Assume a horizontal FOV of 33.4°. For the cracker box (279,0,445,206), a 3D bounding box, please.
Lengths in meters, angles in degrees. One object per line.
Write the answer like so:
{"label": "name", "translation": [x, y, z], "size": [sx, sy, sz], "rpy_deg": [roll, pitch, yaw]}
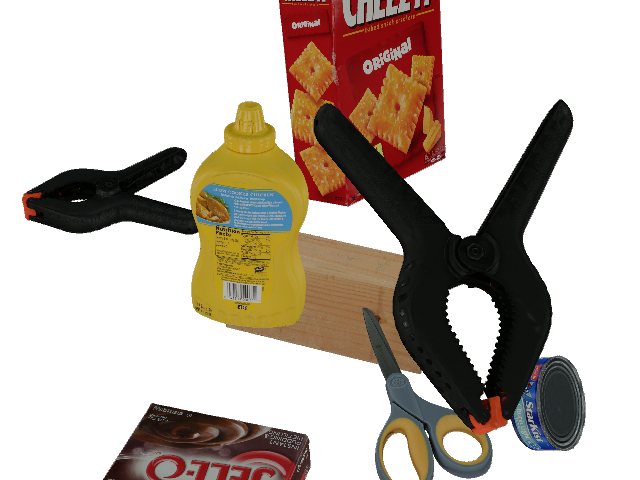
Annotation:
{"label": "cracker box", "translation": [0.045, -0.158, 0.990], "size": [0.072, 0.214, 0.163], "rpy_deg": [13, 27, 38]}

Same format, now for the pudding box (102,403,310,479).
{"label": "pudding box", "translation": [-0.072, 0.152, 0.668], "size": [0.113, 0.039, 0.090], "rpy_deg": [7, 30, 14]}

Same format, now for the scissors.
{"label": "scissors", "translation": [0.081, 0.120, 0.839], "size": [0.096, 0.016, 0.201], "rpy_deg": [-2, 40, 4]}

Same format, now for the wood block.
{"label": "wood block", "translation": [0.017, 0.057, 1.090], "size": [0.206, 0.091, 0.090], "rpy_deg": [13, 22, 13]}

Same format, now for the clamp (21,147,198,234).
{"label": "clamp", "translation": [-0.200, -0.049, 1.041], "size": [0.171, 0.039, 0.120], "rpy_deg": [1, 36, -8]}

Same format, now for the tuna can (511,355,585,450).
{"label": "tuna can", "translation": [0.207, 0.149, 0.977], "size": [0.034, 0.086, 0.085], "rpy_deg": [-10, -7, 40]}

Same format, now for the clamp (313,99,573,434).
{"label": "clamp", "translation": [0.076, 0.007, 0.631], "size": [0.164, 0.210, 0.036], "rpy_deg": [4, -18, -8]}

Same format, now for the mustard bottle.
{"label": "mustard bottle", "translation": [-0.059, -0.022, 0.879], "size": [0.096, 0.192, 0.058], "rpy_deg": [7, 30, 9]}
